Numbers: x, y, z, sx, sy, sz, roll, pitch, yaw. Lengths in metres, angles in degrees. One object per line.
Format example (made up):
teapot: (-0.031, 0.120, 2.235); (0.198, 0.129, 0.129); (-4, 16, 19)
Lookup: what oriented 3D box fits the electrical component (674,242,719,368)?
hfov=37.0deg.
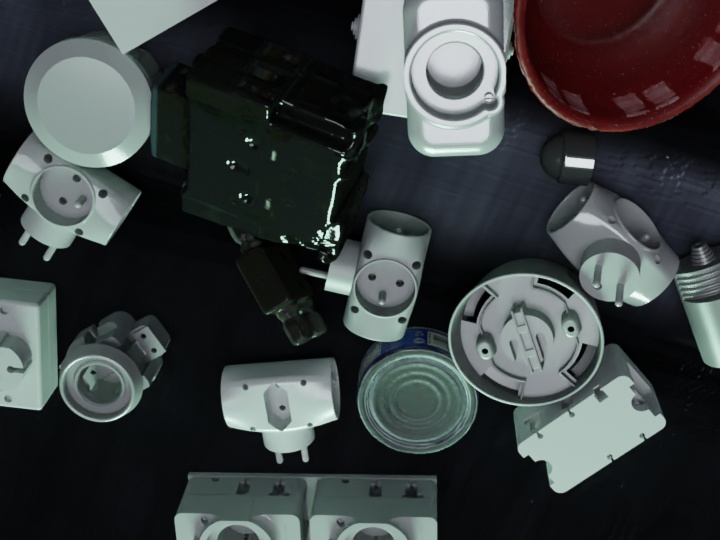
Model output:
electrical component: (0.234, 0.019, 0.704); (0.043, 0.043, 0.081); (-21, 109, 12)

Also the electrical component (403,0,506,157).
electrical component: (0.052, -0.114, 0.598); (0.054, 0.059, 0.095); (-2, 112, 5)

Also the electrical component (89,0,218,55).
electrical component: (-0.134, -0.216, 0.621); (0.089, 0.061, 0.150); (-26, 108, 14)

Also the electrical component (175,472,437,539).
electrical component: (-0.036, 0.212, 0.794); (0.186, 0.060, 0.105); (0, 113, 4)

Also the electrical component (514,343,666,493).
electrical component: (0.155, 0.099, 0.736); (0.089, 0.055, 0.050); (-38, 105, 18)

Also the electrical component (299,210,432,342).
electrical component: (0.000, 0.000, 0.712); (0.079, 0.044, 0.077); (13, 113, -1)

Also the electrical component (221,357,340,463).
electrical component: (-0.053, 0.102, 0.759); (0.077, 0.043, 0.079); (-5, 112, 6)

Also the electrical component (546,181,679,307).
electrical component: (0.159, -0.007, 0.680); (0.077, 0.079, 0.044); (39, 126, -12)

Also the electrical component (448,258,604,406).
electrical component: (0.111, 0.041, 0.707); (0.099, 0.064, 0.099); (4, 107, 13)

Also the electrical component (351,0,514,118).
electrical component: (0.044, -0.139, 0.649); (0.100, 0.048, 0.099); (9, 113, 0)

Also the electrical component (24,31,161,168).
electrical component: (-0.164, -0.109, 0.675); (0.080, 0.051, 0.080); (1, 113, 3)

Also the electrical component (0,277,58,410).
electrical component: (-0.242, 0.059, 0.736); (0.047, 0.075, 0.083); (6, 113, 1)

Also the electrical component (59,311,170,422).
electrical component: (-0.174, 0.069, 0.746); (0.078, 0.057, 0.058); (-28, 108, 15)

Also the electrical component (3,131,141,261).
electrical component: (-0.198, -0.041, 0.709); (0.077, 0.044, 0.079); (33, 111, -10)
